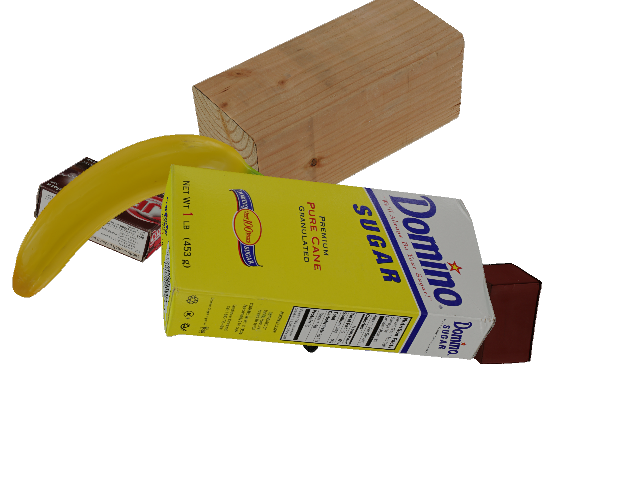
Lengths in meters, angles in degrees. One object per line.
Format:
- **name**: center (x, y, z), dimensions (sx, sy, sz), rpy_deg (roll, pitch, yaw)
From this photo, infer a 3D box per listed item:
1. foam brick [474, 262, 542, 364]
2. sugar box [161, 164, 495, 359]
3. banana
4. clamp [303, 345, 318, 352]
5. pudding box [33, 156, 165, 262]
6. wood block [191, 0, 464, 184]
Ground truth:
- **foam brick**: center (0.157, 0.065, 0.949), dimensions (0.051, 0.078, 0.053), rpy_deg (-3, 19, -21)
- **sugar box**: center (0.002, 0.012, 0.589), dimensions (0.176, 0.093, 0.048), rpy_deg (4, -42, -13)
- **banana**: center (-0.134, -0.025, 0.729), dimensions (0.198, 0.069, 0.037), rpy_deg (-22, 10, 6)
- **clamp**: center (0.053, 0.053, 1.127), dimensions (0.120, 0.171, 0.039), rpy_deg (8, -40, 8)
- **pudding box**: center (-0.189, -0.030, 0.972), dimensions (0.113, 0.039, 0.090), rpy_deg (20, 24, 8)
- **wood block**: center (0.010, -0.113, 0.874), dimensions (0.205, 0.091, 0.090), rpy_deg (-29, 52, -23)
